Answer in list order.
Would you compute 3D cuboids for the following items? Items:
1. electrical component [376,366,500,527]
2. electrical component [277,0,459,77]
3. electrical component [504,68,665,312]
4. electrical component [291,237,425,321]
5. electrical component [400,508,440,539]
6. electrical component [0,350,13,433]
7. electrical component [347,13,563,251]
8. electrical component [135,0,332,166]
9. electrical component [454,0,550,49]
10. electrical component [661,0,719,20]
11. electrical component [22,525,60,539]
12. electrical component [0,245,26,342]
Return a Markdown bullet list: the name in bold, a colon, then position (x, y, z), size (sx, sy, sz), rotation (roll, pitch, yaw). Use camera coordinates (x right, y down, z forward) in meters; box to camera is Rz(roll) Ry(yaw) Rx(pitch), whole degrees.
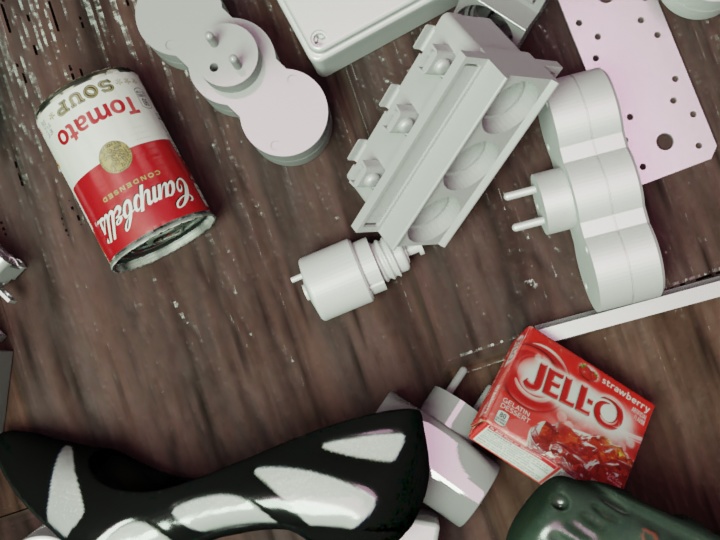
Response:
- **electrical component**: position (0.048, 0.094, 0.627), size (0.077, 0.043, 0.079), rotation (34, 81, 5)
- **electrical component**: position (-0.004, -0.189, 0.639), size (0.109, 0.056, 0.108), rotation (-29, 86, 1)
- **electrical component**: position (0.122, -0.043, 0.626), size (0.074, 0.052, 0.138), rotation (-15, 86, 2)
- **electrical component**: position (0.000, 0.000, 0.636), size (0.078, 0.040, 0.040), rotation (-23, 86, 1)
- **electrical component**: position (0.002, 0.177, 0.622), size (0.076, 0.047, 0.083), rotation (9, 87, 3)
- **electrical component**: position (-0.254, 0.118, 0.616), size (0.062, 0.089, 0.150), rotation (6, 87, 3)
- **electrical component**: position (0.046, -0.077, 0.600), size (0.063, 0.079, 0.121), rotation (55, 129, 29)
- **electrical component**: position (-0.075, -0.121, 0.630), size (0.138, 0.073, 0.052), rotation (44, 89, 4)
- **electrical component**: position (0.084, -0.154, 0.625), size (0.042, 0.081, 0.063), rotation (33, 60, 3)
- **electrical component**: position (0.246, -0.188, 0.619), size (0.138, 0.073, 0.052), rotation (-11, 86, 2)
- **electrical component**: position (-0.179, 0.176, 0.630), size (0.055, 0.047, 0.055), rotation (0, 87, 3)
- **electrical component**: position (-0.241, 0.004, 0.647), size (0.081, 0.042, 0.063), rotation (42, 86, 4)
